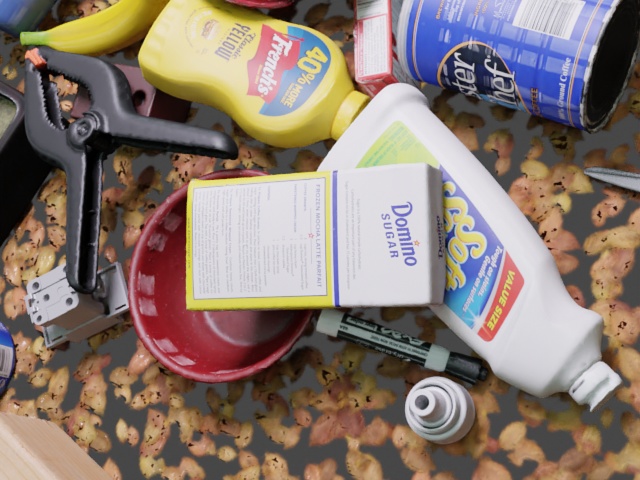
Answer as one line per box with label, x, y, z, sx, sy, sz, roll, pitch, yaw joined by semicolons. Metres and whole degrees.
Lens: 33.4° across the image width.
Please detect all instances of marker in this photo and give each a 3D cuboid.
marker;0.057;0.073;0.737;0.121;0.020;0.020;18;82;8

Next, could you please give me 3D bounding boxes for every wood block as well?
wood block;-0.179;0.223;0.772;0.206;0.090;0.090;35;90;28

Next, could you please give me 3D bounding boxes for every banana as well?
banana;-0.167;-0.185;0.888;0.198;0.069;0.037;-15;89;40

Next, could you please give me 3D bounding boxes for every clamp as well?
clamp;-0.179;-0.070;0.831;0.164;0.036;0.210;-48;63;2

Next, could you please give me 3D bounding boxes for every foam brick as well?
foam brick;-0.155;-0.111;0.883;0.078;0.051;0.053;12;80;25

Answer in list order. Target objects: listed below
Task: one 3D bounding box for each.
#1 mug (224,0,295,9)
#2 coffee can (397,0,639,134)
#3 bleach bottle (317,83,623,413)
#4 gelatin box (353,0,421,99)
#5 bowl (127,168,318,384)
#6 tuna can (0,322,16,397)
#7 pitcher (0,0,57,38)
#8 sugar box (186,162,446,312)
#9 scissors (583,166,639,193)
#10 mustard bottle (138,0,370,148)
mug;-0.049;-0.239;0.821;0.093;0.117;0.082;24;122;8
coffee can;0.139;-0.142;0.739;0.140;0.102;0.103;22;84;27
bleach bottle;0.110;0.010;0.725;0.103;0.068;0.251;-50;65;16
gelatin box;0.050;-0.144;0.794;0.030;0.073;0.089;-7;73;21
bowl;-0.061;0.031;0.799;0.162;0.055;0.162;-7;72;21
tuna can;-0.298;0.101;0.890;0.086;0.033;0.086;-7;72;21
pitcher;-0.245;-0.308;0.948;0.145;0.149;0.243;34;93;12
sugar box;-0.005;0.001;0.720;0.176;0.048;0.093;-2;85;21
scissors;0.283;-0.038;0.695;0.202;0.016;0.096;33;87;28
mustard bottle;-0.036;-0.124;0.818;0.192;0.058;0.096;29;70;11
